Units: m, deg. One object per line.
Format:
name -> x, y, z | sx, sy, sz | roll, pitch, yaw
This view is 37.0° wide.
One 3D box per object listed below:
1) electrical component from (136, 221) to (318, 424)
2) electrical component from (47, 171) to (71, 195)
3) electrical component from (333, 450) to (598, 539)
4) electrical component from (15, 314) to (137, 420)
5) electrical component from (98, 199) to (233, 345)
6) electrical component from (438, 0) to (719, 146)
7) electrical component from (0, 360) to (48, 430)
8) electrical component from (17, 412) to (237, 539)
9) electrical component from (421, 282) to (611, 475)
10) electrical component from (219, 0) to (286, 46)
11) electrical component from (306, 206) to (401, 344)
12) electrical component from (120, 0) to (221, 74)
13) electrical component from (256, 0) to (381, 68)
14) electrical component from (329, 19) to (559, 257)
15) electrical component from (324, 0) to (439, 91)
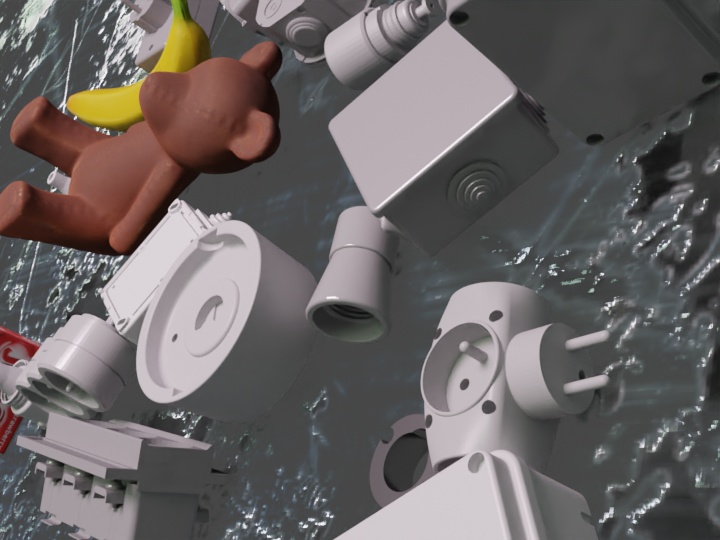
electrical component -> -0.068, 0.034, 0.600 | 0.108, 0.060, 0.108 | -31, 44, 35
electrical component -> -0.220, -0.060, 0.858 | 0.035, 0.061, 0.035 | -31, 43, 35
electrical component -> 0.033, 0.128, 0.407 | 0.113, 0.057, 0.078 | -38, 40, 28
electrical component -> -0.178, 0.054, 0.711 | 0.073, 0.052, 0.138 | -59, 15, -25
electrical component -> -0.105, 0.006, 0.673 | 0.096, 0.061, 0.062 | -49, 34, 2
electrical component -> 0.096, -0.114, 0.458 | 0.078, 0.113, 0.057 | -27, 43, 38
electrical component -> -0.240, 0.084, 0.776 | 0.048, 0.062, 0.048 | -31, 44, 35
electrical component -> -0.138, 0.121, 0.614 | 0.121, 0.079, 0.063 | 1, 82, 52
electrical component -> 0.068, 0.044, 0.437 | 0.079, 0.044, 0.077 | -21, 50, 42
electrical component -> -0.069, -0.211, 0.792 | 0.056, 0.050, 0.089 | -44, 38, 22
electrical component -> 0.000, 0.000, 0.559 | 0.044, 0.044, 0.065 | -21, 45, 42
electrical component -> -0.164, -0.210, 0.887 | 0.047, 0.076, 0.083 | -17, 53, 44
electrical component -> -0.027, -0.179, 0.715 | 0.080, 0.051, 0.080 | -31, 44, 35
electrical component -> 0.041, -0.066, 0.538 | 0.100, 0.048, 0.099 | -39, 38, 12
electrical component -> 0.014, -0.139, 0.643 | 0.078, 0.040, 0.040 | -26, 47, 39
